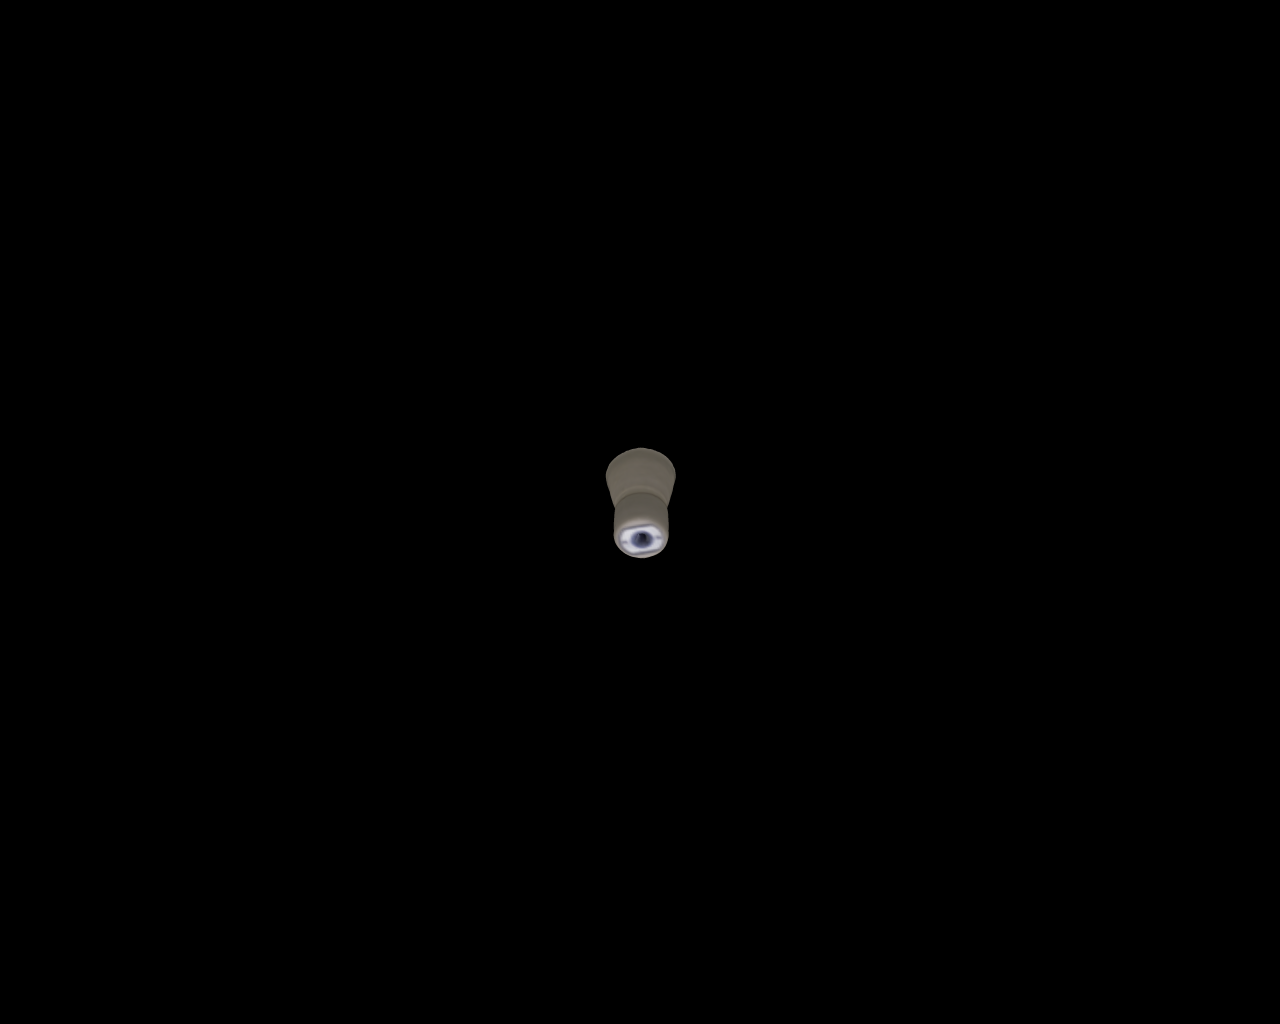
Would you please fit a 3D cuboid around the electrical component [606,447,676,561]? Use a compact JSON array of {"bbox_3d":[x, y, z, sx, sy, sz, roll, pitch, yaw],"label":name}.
[{"bbox_3d":[0.001,-0.003,0.650,0.044,0.044,0.065,0,41,0],"label":"electrical component"}]
